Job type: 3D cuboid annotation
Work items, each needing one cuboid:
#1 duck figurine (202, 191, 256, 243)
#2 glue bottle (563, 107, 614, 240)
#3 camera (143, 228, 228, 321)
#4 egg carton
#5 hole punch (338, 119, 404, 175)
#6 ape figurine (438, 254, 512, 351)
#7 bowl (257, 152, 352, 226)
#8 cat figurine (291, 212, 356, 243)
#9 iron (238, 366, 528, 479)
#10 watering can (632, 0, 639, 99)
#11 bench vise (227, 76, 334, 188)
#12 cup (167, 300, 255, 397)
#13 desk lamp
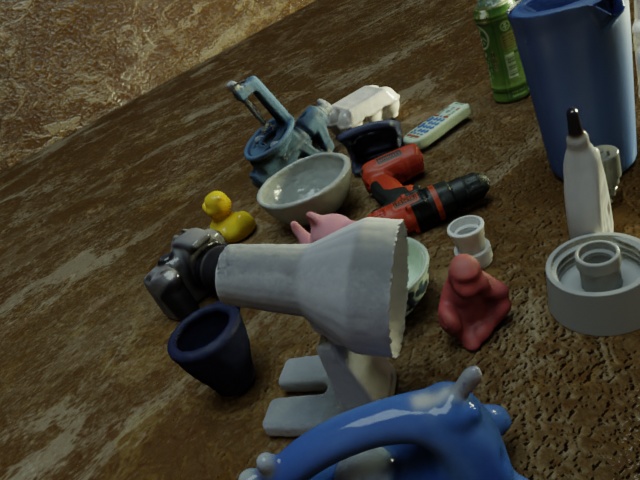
[{"bbox_3d":[-0.168,-0.046,1.010,0.104,0.086,0.078,8,43,44],"label":"duck figurine"},{"bbox_3d":[0.282,-0.063,0.610,0.037,0.173,0.078,-1,37,36],"label":"glue bottle"},{"bbox_3d":[-0.173,0.044,0.854,0.136,0.101,0.143,9,44,45],"label":"camera"},{"bbox_3d":[0.088,-0.267,1.192,0.150,0.069,0.107,-34,31,-16],"label":"egg carton"},{"bbox_3d":[0.093,-0.182,1.029,0.108,0.091,0.101,-14,31,19],"label":"hole punch"},{"bbox_3d":[0.156,0.056,0.596,0.077,0.092,0.076,-17,30,13],"label":"ape figurine"},{"bbox_3d":[-0.016,-0.074,0.952,0.167,0.075,0.167,-18,30,11],"label":"bowl"},{"bbox_3d":[0.007,0.003,0.767,0.067,0.118,0.127,-41,33,-26],"label":"cat figurine"},{"bbox_3d":[0.028,0.183,0.436,0.258,0.142,0.118,-22,30,6],"label":"iron"},{"bbox_3d":[0.501,-0.303,0.813,0.100,0.194,0.173,0,38,37],"label":"watering can"},{"bbox_3d":[-0.082,-0.232,1.110,0.121,0.220,0.208,8,43,44],"label":"bench vise"},{"bbox_3d":[-0.113,0.128,0.678,0.091,0.095,0.118,-8,34,28],"label":"cup"},{"bbox_3d":[0.006,0.084,0.538,0.202,0.214,0.118,-11,32,24],"label":"desk lamp"}]
